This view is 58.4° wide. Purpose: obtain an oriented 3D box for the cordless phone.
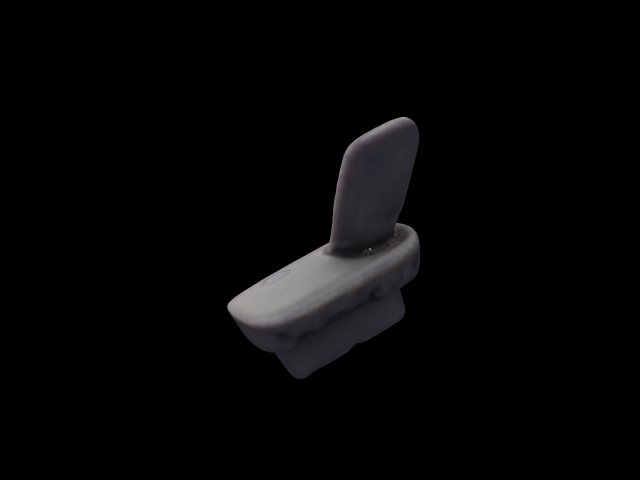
[{"bbox_3d":[0.004,0.001,0.400,0.148,0.185,0.094,-31,58,-22],"label":"cordless phone"}]
